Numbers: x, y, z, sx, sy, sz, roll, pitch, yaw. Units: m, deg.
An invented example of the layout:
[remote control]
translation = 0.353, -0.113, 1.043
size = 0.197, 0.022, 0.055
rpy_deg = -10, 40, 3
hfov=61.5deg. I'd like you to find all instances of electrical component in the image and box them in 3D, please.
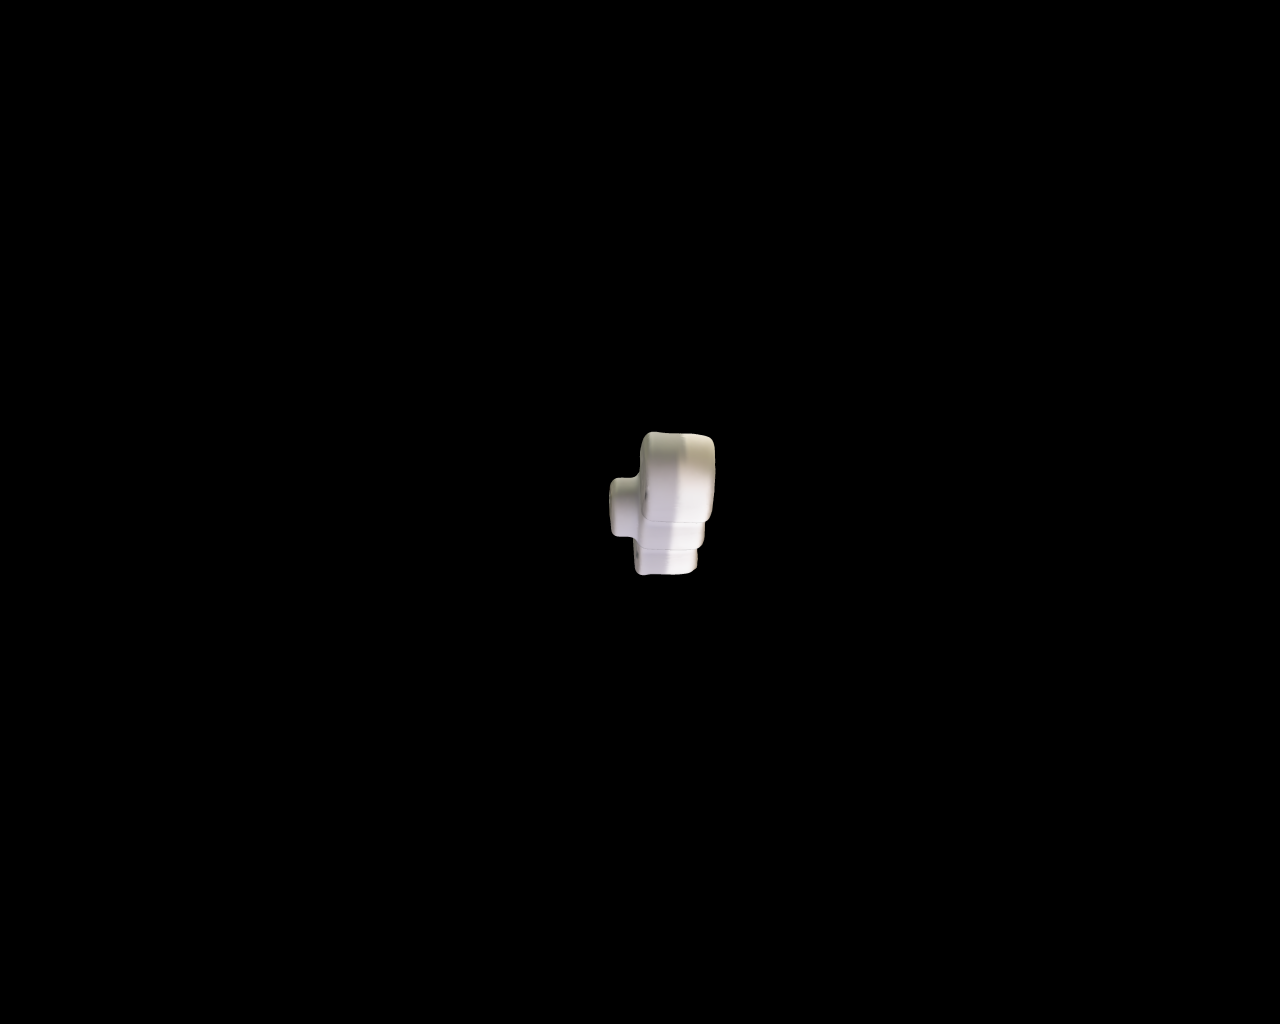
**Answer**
[electrical component]
translation = 0.001, -0.003, 0.650
size = 0.074, 0.052, 0.138
rpy_deg = 1, -23, -3
